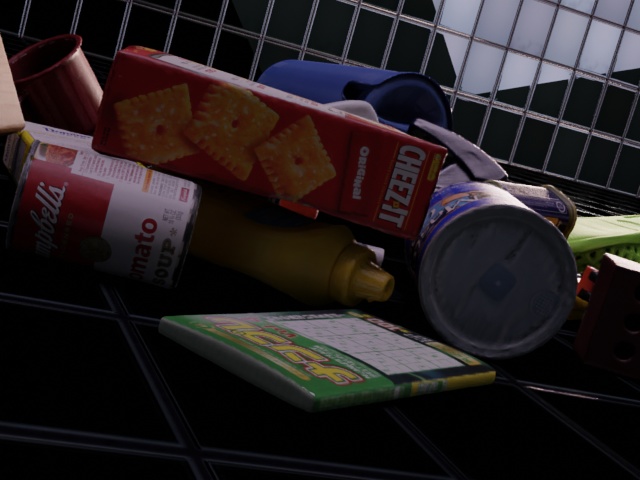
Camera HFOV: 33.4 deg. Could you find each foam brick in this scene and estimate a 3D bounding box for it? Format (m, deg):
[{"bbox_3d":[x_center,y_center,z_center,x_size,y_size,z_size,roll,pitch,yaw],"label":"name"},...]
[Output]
[{"bbox_3d":[0.224,0.056,0.779,0.053,0.078,0.051,17,8,3],"label":"foam brick"}]

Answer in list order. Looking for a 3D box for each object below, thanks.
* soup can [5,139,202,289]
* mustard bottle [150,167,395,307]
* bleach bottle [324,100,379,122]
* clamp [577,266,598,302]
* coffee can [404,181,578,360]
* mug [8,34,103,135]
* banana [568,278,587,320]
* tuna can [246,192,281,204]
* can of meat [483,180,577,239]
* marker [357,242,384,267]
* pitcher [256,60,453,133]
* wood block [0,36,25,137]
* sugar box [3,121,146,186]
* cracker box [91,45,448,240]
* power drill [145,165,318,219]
[{"bbox_3d":[-0.128,-0.014,0.638,0.102,0.068,0.068,15,9,-10],"label":"soup can"},{"bbox_3d":[-0.036,0.001,0.727,0.192,0.058,0.096,20,8,27],"label":"mustard bottle"},{"bbox_3d":[-0.040,-0.086,1.089,0.102,0.068,0.251,-16,4,-28],"label":"bleach bottle"},{"bbox_3d":[0.291,0.075,0.868,0.171,0.039,0.120,23,5,-5],"label":"clamp"},{"bbox_3d":[0.115,0.016,0.753,0.103,0.103,0.140,15,9,-2],"label":"coffee can"},{"bbox_3d":[-0.263,-0.137,1.042,0.093,0.081,0.117,-5,36,27],"label":"mug"},{"bbox_3d":[0.192,0.044,0.918,0.197,0.037,0.070,9,14,-36],"label":"banana"},{"bbox_3d":[-0.073,-0.043,0.839,0.086,0.086,0.034,11,12,-26],"label":"tuna can"},{"bbox_3d":[0.166,-0.002,0.949,0.083,0.102,0.057,5,31,-39],"label":"can of meat"},{"bbox_3d":[-0.006,0.001,0.898,0.121,0.020,0.020,15,9,-5],"label":"marker"},{"bbox_3d":[0.031,-0.129,1.198,0.144,0.149,0.243,-16,23,-29],"label":"pitcher"},{"bbox_3d":[-0.294,-0.104,0.736,0.090,0.091,0.206,-13,6,9],"label":"wood block"},{"bbox_3d":[-0.193,-0.055,0.841,0.093,0.048,0.176,12,7,-23],"label":"sugar box"},{"bbox_3d":[-0.040,-0.069,0.729,0.213,0.072,0.164,16,8,-11],"label":"cracker box"},{"bbox_3d":[-0.119,-0.060,0.959,0.184,0.057,0.188,11,13,-45],"label":"power drill"}]
